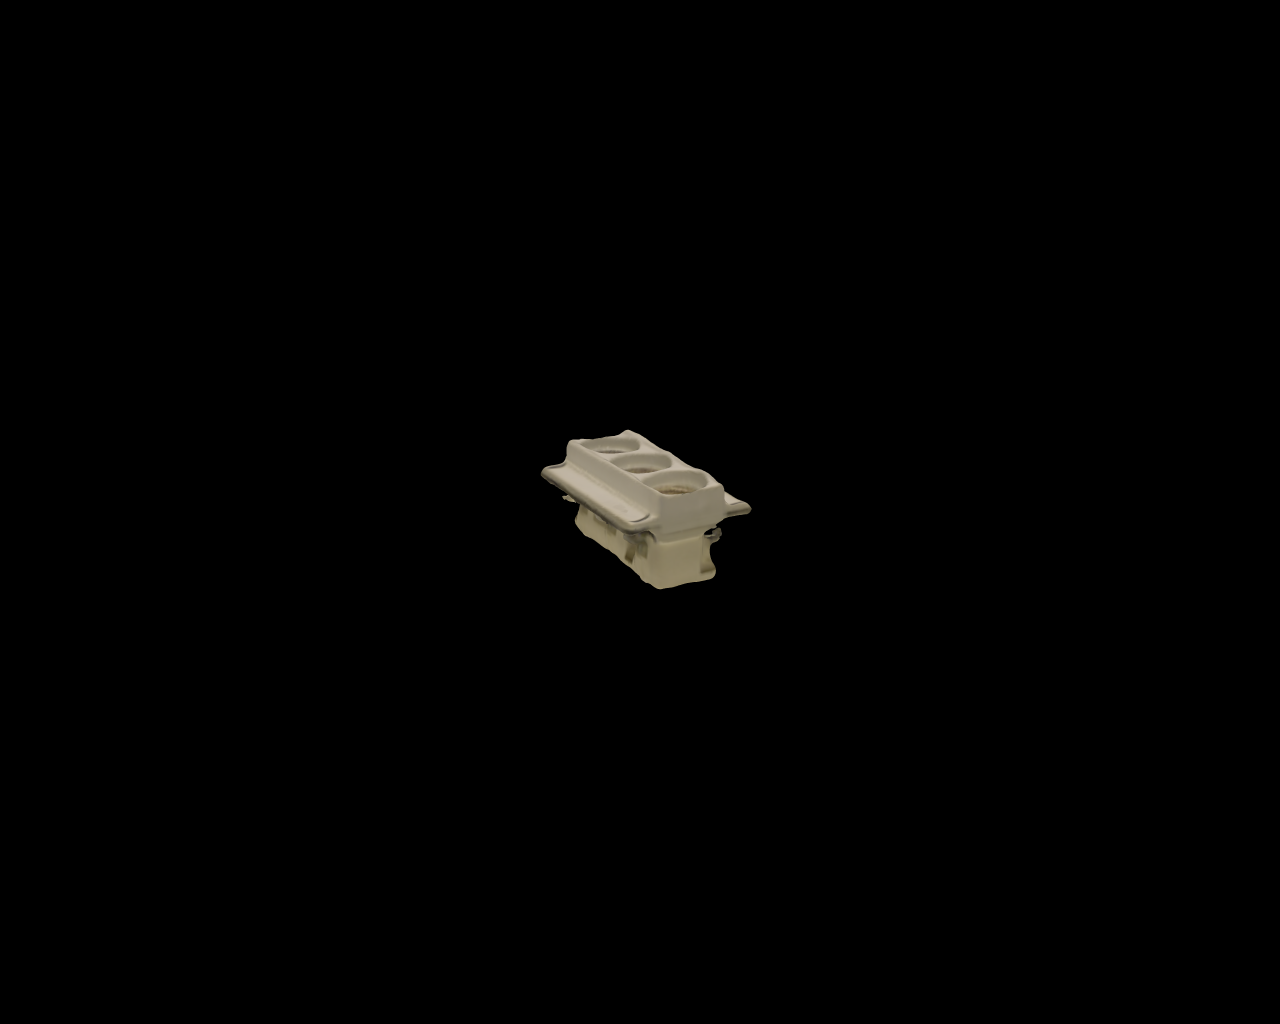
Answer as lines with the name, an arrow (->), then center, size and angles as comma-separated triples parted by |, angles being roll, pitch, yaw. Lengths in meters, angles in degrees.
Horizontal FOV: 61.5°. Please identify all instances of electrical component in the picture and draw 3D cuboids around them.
electrical component -> 0.001, -0.003, 0.650 | 0.079, 0.063, 0.121 | -10, 23, -26
